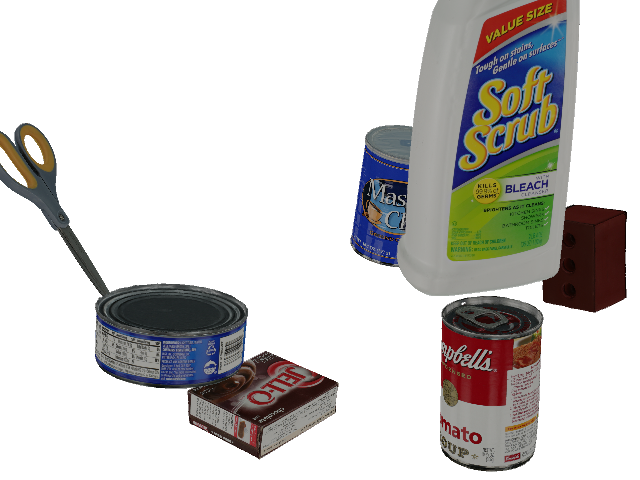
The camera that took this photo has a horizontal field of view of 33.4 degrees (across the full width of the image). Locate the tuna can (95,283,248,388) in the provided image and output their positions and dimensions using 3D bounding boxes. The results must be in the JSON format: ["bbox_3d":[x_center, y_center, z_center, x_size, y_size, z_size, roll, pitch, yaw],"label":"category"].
[{"bbox_3d":[-0.085,0.053,0.606,0.086,0.034,0.086,5,14,-1],"label":"tuna can"}]

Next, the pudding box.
[{"bbox_3d":[-0.052,0.148,0.976,0.090,0.039,0.113,18,28,34],"label":"pudding box"}]

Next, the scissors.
[{"bbox_3d":[-0.263,-0.038,1.078,0.016,0.201,0.096,-25,27,26],"label":"scissors"}]

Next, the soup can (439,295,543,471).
[{"bbox_3d":[0.116,0.097,0.733,0.068,0.102,0.068,-1,19,0],"label":"soup can"}]

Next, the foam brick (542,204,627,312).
[{"bbox_3d":[0.220,0.014,0.892,0.053,0.078,0.051,11,22,44],"label":"foam brick"}]

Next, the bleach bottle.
[{"bbox_3d":[0.096,-0.094,0.613,0.102,0.251,0.068,-7,28,-10],"label":"bleach bottle"}]

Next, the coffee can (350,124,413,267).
[{"bbox_3d":[0.095,-0.054,1.274,0.102,0.140,0.103,6,28,-3],"label":"coffee can"}]
